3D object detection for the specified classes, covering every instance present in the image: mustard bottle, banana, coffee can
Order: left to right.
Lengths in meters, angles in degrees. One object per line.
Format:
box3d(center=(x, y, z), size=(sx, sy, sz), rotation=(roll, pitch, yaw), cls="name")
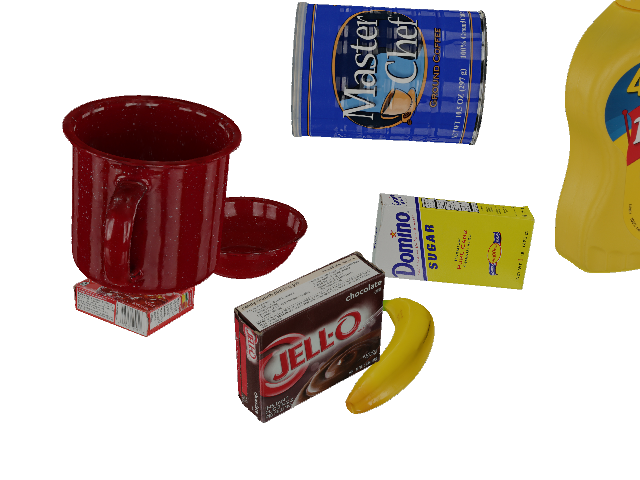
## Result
box3d(center=(0.050, -0.127, 0.817), size=(0.140, 0.103, 0.103), rotation=(3, 0, 1), cls="coffee can")
box3d(center=(0.071, 0.100, 0.991), size=(0.070, 0.037, 0.197), rotation=(-23, 17, 19), cls="banana")
box3d(center=(0.189, -0.079, 0.629), size=(0.096, 0.192, 0.058), rotation=(-13, 29, -18), cls="mustard bottle")

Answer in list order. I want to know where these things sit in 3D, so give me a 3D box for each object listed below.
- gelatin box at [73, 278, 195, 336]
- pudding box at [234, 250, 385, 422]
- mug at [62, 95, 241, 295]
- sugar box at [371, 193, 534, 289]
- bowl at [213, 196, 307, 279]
box3d(center=(-0.175, 0.052, 1.005), size=(0.089, 0.030, 0.073), rotation=(18, 26, 26), cls="gelatin box")
box3d(center=(-0.007, 0.069, 0.775), size=(0.113, 0.090, 0.039), rotation=(-26, 47, -29), cls="pudding box")
box3d(center=(-0.093, -0.018, 0.566), size=(0.093, 0.081, 0.117), rotation=(7, 28, -1), cls="mug")
box3d(center=(0.151, 0.002, 1.235), size=(0.176, 0.093, 0.048), rotation=(4, 23, -3), cls="sugar box")
box3d(center=(-0.098, 0.002, 1.316), size=(0.162, 0.055, 0.162), rotation=(2, 26, -1), cls="bowl")
